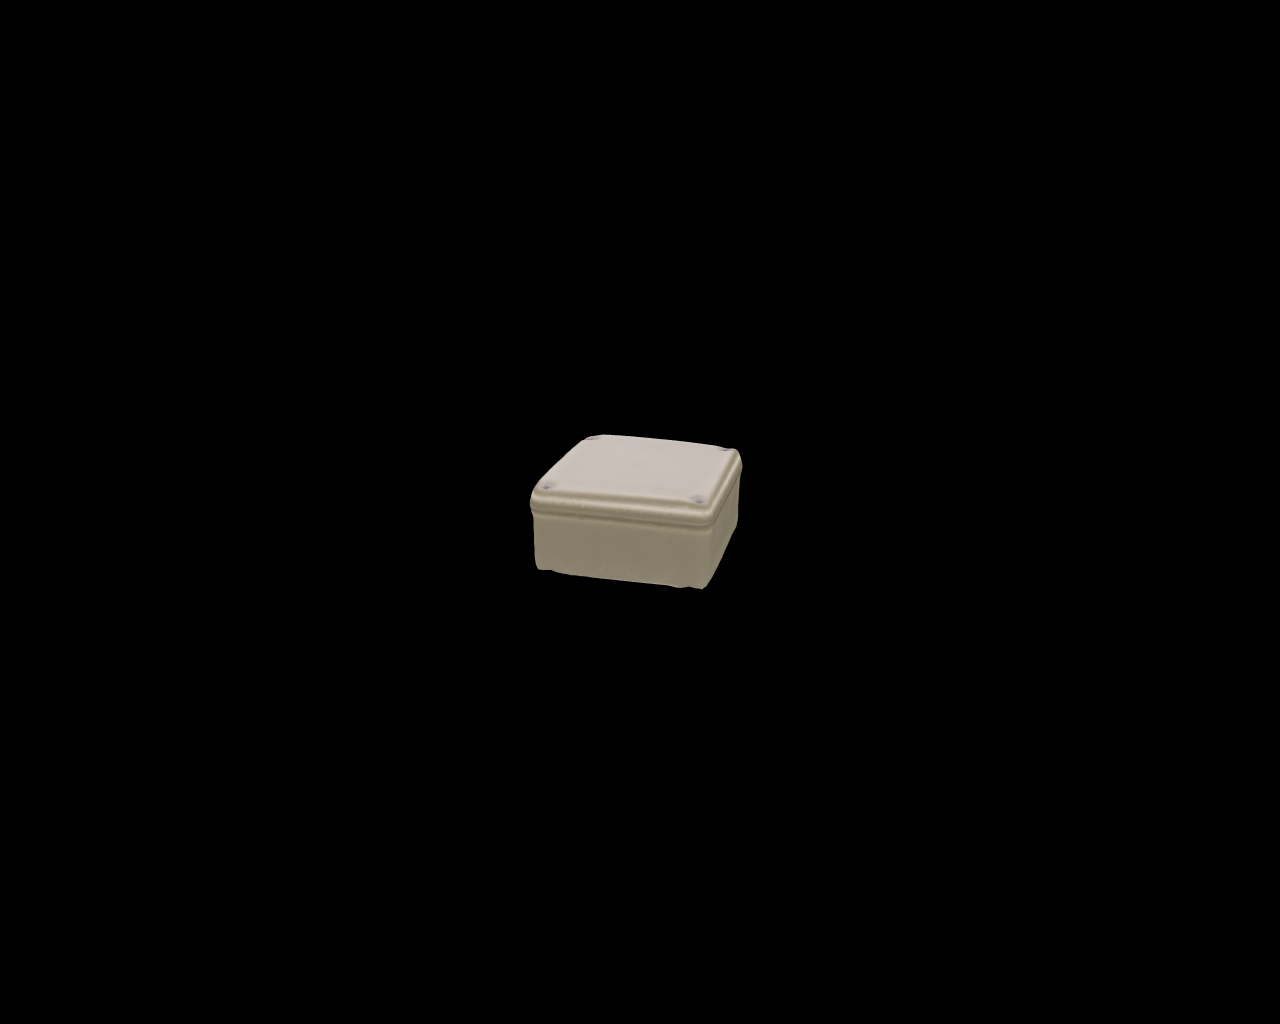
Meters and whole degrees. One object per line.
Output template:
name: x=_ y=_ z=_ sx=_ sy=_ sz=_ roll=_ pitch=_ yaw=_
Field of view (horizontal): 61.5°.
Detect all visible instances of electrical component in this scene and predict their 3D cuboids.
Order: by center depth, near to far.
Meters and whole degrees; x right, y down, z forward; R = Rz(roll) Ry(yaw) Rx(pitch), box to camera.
electrical component: x=0.001 y=-0.003 z=0.650 sx=0.109 sy=0.056 sz=0.109 roll=6 pitch=23 yaw=14
